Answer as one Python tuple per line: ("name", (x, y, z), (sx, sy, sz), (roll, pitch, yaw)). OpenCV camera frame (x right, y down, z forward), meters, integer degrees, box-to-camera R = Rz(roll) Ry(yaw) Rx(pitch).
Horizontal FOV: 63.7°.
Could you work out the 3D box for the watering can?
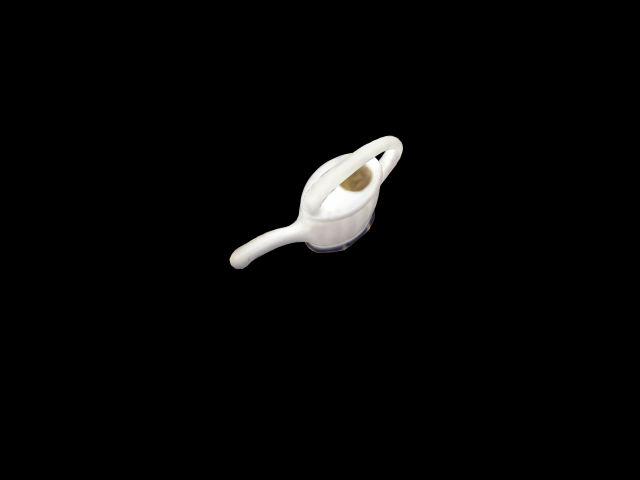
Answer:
("watering can", (0.003, -0.043, 0.850), (0.351, 0.105, 0.220), (-39, -18, -16))
